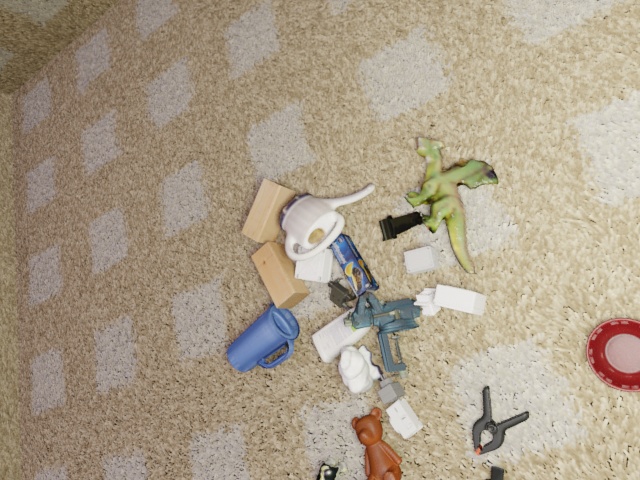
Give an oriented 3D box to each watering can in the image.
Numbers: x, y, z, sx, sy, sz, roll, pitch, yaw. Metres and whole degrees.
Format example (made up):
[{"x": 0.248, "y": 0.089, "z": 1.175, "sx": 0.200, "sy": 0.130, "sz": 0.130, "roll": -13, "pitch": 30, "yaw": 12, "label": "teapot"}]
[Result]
[{"x": 0.005, "y": -0.083, "z": 1.657, "sx": 0.349, "sy": 0.102, "sz": 0.227, "roll": -46, "pitch": 47, "yaw": -8, "label": "watering can"}]

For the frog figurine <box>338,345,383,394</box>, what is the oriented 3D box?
[{"x": 0.093, "y": 0.369, "z": 1.470, "sx": 0.121, "sy": 0.159, "sz": 0.139, "roll": -23, "pitch": 70, "yaw": 29, "label": "frog figurine"}]

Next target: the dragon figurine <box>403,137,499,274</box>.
[{"x": 0.380, "y": -0.127, "z": 1.432, "sx": 0.241, "sy": 0.121, "sz": 0.417, "roll": -40, "pitch": 63, "yaw": 11, "label": "dragon figurine"}]
